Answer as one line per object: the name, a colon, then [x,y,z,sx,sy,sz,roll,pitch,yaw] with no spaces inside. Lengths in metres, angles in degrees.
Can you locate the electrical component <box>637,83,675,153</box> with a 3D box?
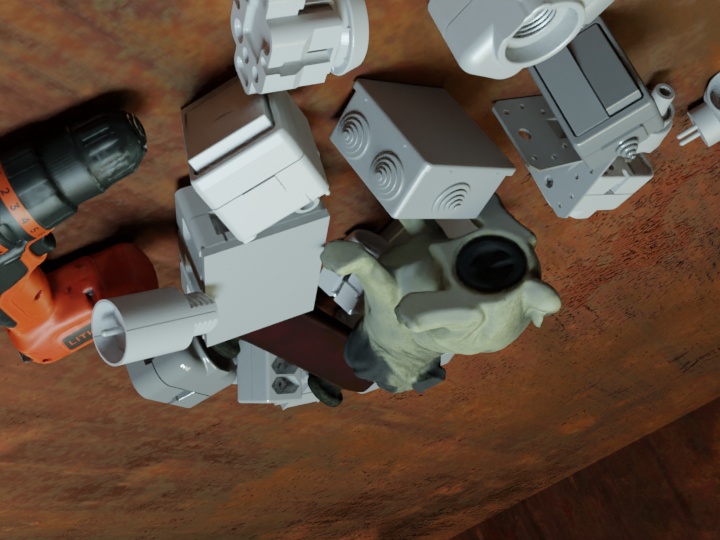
electrical component: [0.237,-0.127,0.884,0.043,0.043,0.062,-16,155,-22]

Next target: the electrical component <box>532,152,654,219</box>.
electrical component: [0.197,-0.083,0.925,0.095,0.053,0.059,-5,150,-41]

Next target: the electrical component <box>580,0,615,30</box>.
electrical component: [0.135,-0.175,0.665,0.043,0.043,0.081,0,147,-47]

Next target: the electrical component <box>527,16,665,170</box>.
electrical component: [0.167,-0.120,0.752,0.062,0.096,0.061,-31,157,15]

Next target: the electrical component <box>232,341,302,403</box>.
electrical component: [-0.097,0.089,0.991,0.077,0.065,0.047,-5,174,38]

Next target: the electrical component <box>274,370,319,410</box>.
electrical component: [-0.055,0.106,1.094,0.081,0.042,0.063,-8,150,-39]

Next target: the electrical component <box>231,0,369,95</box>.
electrical component: [-0.031,-0.130,0.571,0.057,0.058,0.078,-13,155,-22]

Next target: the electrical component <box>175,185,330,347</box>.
electrical component: [-0.080,-0.014,0.771,0.089,0.061,0.150,-19,157,-16]

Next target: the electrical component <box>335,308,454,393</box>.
electrical component: [0.036,0.063,1.049,0.113,0.078,0.057,-18,160,-19]

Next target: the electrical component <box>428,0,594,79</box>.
electrical component: [0.094,-0.160,0.634,0.054,0.059,0.095,-1,147,-46]

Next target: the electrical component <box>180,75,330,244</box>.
electrical component: [-0.065,-0.076,0.626,0.062,0.096,0.061,-30,130,10]

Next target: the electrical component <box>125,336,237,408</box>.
electrical component: [-0.149,0.076,0.912,0.059,0.053,0.095,-31,158,12]

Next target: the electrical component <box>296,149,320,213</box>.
electrical component: [-0.046,-0.066,0.690,0.043,0.062,0.043,-21,157,-9]

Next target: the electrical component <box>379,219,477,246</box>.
electrical component: [0.063,-0.008,0.946,0.109,0.056,0.109,-3,149,-44]

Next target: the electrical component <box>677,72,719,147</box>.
electrical component: [0.317,-0.135,0.951,0.079,0.043,0.077,-31,157,14]

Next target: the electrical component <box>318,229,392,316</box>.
electrical component: [0.000,0.000,0.894,0.048,0.066,0.055,-5,131,-54]

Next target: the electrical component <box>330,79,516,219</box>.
electrical component: [0.039,-0.078,0.710,0.100,0.099,0.048,-3,136,-44]

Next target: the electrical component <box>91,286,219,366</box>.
electrical component: [-0.130,0.034,0.707,0.081,0.043,0.043,-12,155,-43]
